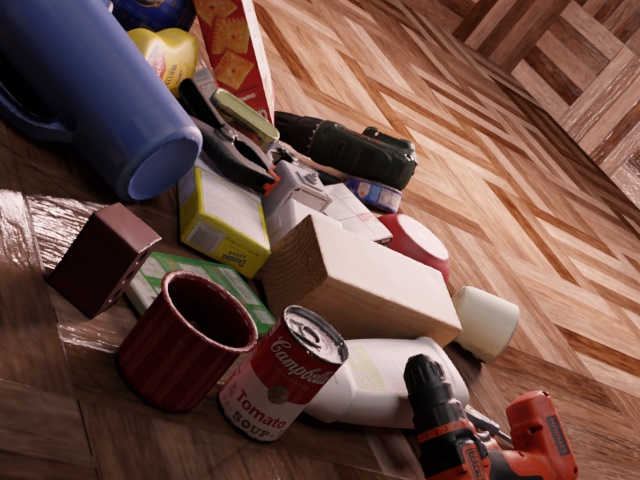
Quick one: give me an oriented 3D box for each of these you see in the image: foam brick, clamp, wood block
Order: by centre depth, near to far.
[{"bbox_3d":[-0.181,0.016,0.899,0.051,0.078,0.053,39,20,3],"label":"foam brick"},{"bbox_3d":[0.045,0.062,1.160,0.205,0.090,0.091,23,36,-38],"label":"wood block"},{"bbox_3d":[-0.117,-0.121,1.232,0.171,0.039,0.120,40,32,-13],"label":"clamp"},{"bbox_3d":[-0.043,-0.099,1.447,0.164,0.036,0.210,36,16,-7],"label":"clamp"}]

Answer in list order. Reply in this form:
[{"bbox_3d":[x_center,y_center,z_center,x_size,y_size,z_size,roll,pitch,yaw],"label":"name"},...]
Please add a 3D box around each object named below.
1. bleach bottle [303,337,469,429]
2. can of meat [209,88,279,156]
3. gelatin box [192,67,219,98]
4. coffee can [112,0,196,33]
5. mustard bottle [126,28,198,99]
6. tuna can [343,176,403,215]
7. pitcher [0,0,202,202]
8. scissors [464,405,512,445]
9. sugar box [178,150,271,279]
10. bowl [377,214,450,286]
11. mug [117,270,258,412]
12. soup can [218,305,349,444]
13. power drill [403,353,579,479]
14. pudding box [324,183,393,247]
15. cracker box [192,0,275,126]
[{"bbox_3d":[0.040,0.136,1.053,0.250,0.068,0.103,13,33,-47],"label":"bleach bottle"},{"bbox_3d":[-0.112,-0.124,1.311,0.102,0.084,0.057,35,21,-12],"label":"can of meat"},{"bbox_3d":[-0.140,-0.169,1.380,0.089,0.030,0.073,-118,-165,-45],"label":"gelatin box"},{"bbox_3d":[-0.252,-0.325,1.469,0.140,0.103,0.103,30,22,-24],"label":"coffee can"},{"bbox_3d":[-0.216,-0.207,1.286,0.058,0.096,0.191,31,19,12],"label":"mustard bottle"},{"bbox_3d":[0.072,-0.062,1.515,0.086,0.034,0.086,17,-5,1],"label":"tuna can"},{"bbox_3d":[-0.241,-0.154,1.112,0.243,0.149,0.145,49,7,18],"label":"pitcher"},{"bbox_3d":[0.191,0.212,1.192,0.201,0.016,0.096,35,2,-13],"label":"scissors"},{"bbox_3d":[-0.110,-0.035,1.182,0.093,0.048,0.176,31,18,-22],"label":"sugar box"},{"bbox_3d":[0.125,0.014,1.471,0.162,0.055,0.162,34,20,-15],"label":"bowl"},{"bbox_3d":[-0.114,0.078,0.876,0.093,0.082,0.117,27,24,-31],"label":"mug"},{"bbox_3d":[-0.032,0.115,0.909,0.068,0.102,0.068,34,21,-15],"label":"soup can"},{"bbox_3d":[0.167,0.196,1.054,0.187,0.057,0.184,0,67,-45],"label":"power drill"},{"bbox_3d":[0.028,-0.023,1.389,0.114,0.039,0.089,46,33,24],"label":"pudding box"},{"bbox_3d":[-0.118,-0.267,1.455,0.164,0.072,0.214,-94,171,-67],"label":"cracker box"}]
